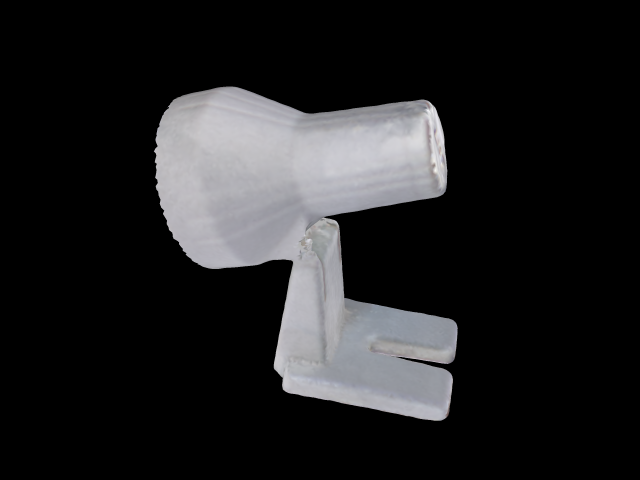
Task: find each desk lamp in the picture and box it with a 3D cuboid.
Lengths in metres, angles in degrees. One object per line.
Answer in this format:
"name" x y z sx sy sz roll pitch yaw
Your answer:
"desk lamp" 0.004 0.001 0.400 0.203 0.214 0.118 8 36 12
